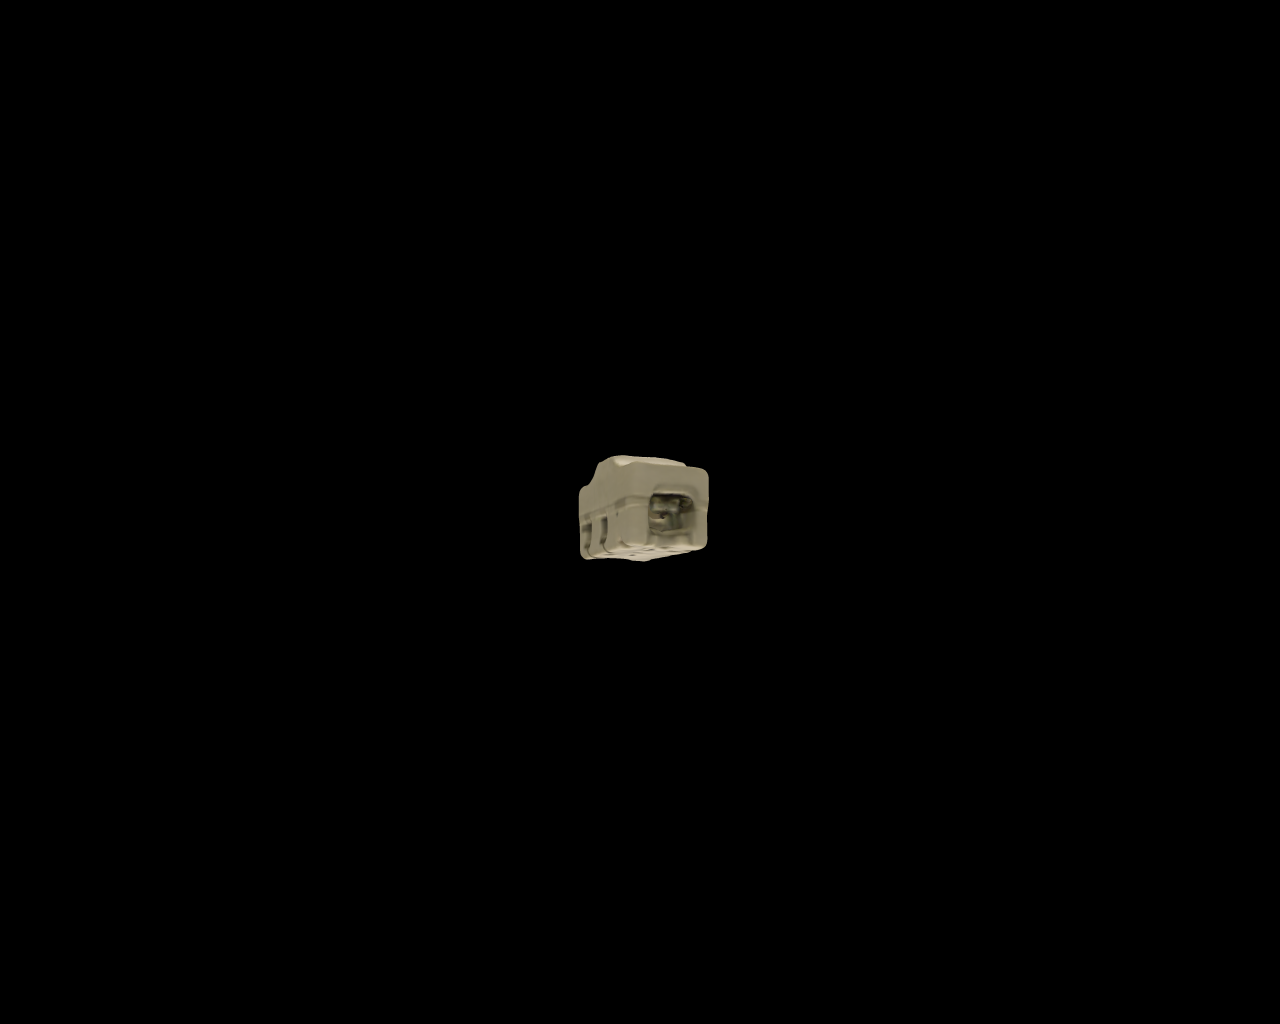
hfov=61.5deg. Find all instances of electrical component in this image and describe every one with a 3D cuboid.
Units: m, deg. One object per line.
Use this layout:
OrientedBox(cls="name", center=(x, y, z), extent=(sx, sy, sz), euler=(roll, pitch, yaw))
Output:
OrientedBox(cls="electrical component", center=(0.001, -0.003, 0.650), extent=(0.050, 0.055, 0.089), euler=(4, -10, -23))
